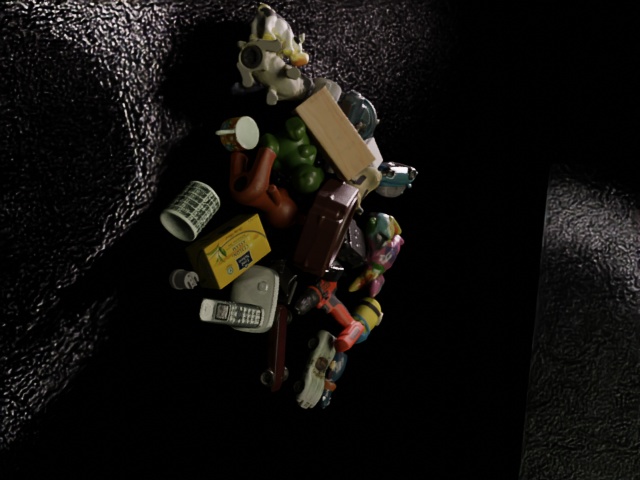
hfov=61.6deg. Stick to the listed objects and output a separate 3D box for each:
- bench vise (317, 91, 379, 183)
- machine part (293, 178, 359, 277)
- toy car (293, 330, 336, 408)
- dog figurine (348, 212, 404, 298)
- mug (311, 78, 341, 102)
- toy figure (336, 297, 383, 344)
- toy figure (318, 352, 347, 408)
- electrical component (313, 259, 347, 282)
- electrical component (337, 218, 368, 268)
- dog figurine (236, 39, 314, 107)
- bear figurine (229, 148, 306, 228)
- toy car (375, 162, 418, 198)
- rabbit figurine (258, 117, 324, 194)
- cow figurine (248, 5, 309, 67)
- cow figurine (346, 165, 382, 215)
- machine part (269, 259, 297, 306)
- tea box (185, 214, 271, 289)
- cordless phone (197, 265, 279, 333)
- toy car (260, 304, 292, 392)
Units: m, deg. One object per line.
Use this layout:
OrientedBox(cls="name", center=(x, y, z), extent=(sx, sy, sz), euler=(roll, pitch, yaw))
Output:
OrientedBox(cls="bench vise", center=(0.089, -0.284, 1.431), extent=(0.240, 0.129, 0.223), euler=(-25, 128, -55))
OrientedBox(cls="machine part", center=(0.018, -0.029, 1.268), extent=(0.201, 0.087, 0.201), euler=(-54, 164, -63))
OrientedBox(cls="toy car", center=(-0.011, 0.331, 1.380), extent=(0.073, 0.056, 0.201), euler=(42, 59, -43))
OrientedBox(cls="dog figurine", center=(0.152, 0.053, 1.536), extent=(0.219, 0.109, 0.191), euler=(-63, 148, -24))
OrientedBox(cls="mug", center=(0.005, -0.346, 1.360), extent=(0.081, 0.109, 0.107), euler=(20, 82, -13))
OrientedBox(cls="toy figure", center=(0.112, 0.232, 1.515), extent=(0.180, 0.082, 0.089), euler=(-34, 118, -43))
OrientedBox(cls="toy figure", center=(0.026, 0.368, 1.428), extent=(0.064, 0.058, 0.154), euler=(43, 63, -36))
OrientedBox(cls="electrical component", center=(0.025, 0.071, 1.386), extent=(0.119, 0.075, 0.047), euler=(5, 126, -35))
OrientedBox(cls="electrical component", center=(0.073, -0.001, 1.446), extent=(0.134, 0.058, 0.115), euler=(40, 35, -50))
OrientedBox(cls="dog figurine", center=(-0.104, -0.389, 1.252), extent=(0.172, 0.121, 0.190), euler=(55, 15, -4))
OrientedBox(cls="bear figurine", center=(-0.111, -0.107, 1.206), extent=(0.195, 0.120, 0.132), euler=(26, 66, -50))
OrientedBox(cls="toy car", center=(0.213, -0.179, 1.623), extent=(0.161, 0.109, 0.102), euler=(-10, 115, -42))
OrientedBox(cls="rabbit figurine", center=(-0.054, -0.167, 1.248), extent=(0.170, 0.121, 0.159), euler=(66, 5, 28))
OrientedBox(cls="cow figurine", center=(-0.091, -0.478, 1.269), extent=(0.167, 0.068, 0.098), euler=(16, 72, -51))
OrientedBox(cls="cow figurine", center=(0.093, -0.131, 1.446), extent=(0.195, 0.127, 0.085), euler=(-43, 119, -29))
OrientedBox(cls="machine part", center=(-0.087, 0.098, 1.282), extent=(0.084, 0.039, 0.138), euler=(-62, 151, -29))
OrientedBox(cls="tea box", center=(-0.192, 0.021, 1.144), extent=(0.169, 0.068, 0.098), euler=(-42, 121, -44))
OrientedBox(cls="cordless phone", center=(-0.181, 0.119, 1.151), extent=(0.184, 0.089, 0.146), euler=(17, 77, -46))
OrientedBox(cls="toy car", center=(-0.107, 0.252, 1.264), extent=(0.089, 0.053, 0.202), euler=(11, 83, -71))
